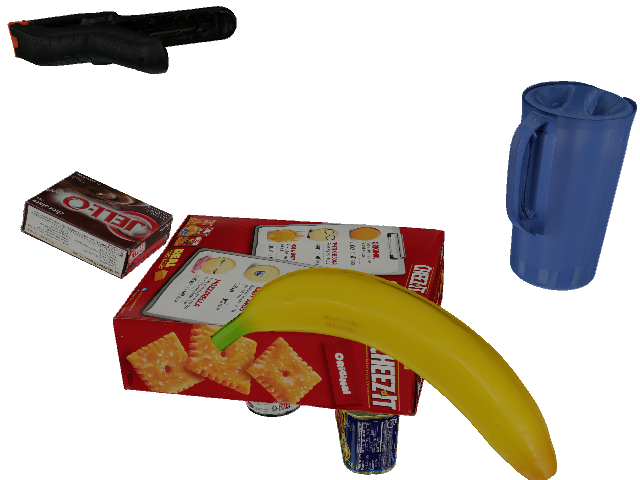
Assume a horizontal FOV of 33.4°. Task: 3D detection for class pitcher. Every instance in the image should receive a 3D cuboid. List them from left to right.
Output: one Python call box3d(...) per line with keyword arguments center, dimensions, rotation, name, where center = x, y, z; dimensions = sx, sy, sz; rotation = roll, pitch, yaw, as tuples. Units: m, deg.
box3d(center=(0.292, -0.062, 1.304), dimensions=(0.149, 0.243, 0.145), rotation=(4, 27, 2), name="pitcher")

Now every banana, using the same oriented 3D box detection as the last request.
box3d(center=(0.043, 0.061, 0.576), dimensions=(0.198, 0.070, 0.037), rotation=(22, 11, 9), name="banana")

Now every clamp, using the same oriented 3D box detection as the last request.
box3d(center=(-0.150, -0.153, 0.795), dimensions=(0.172, 0.039, 0.120), rotation=(11, 22, 29), name="clamp")

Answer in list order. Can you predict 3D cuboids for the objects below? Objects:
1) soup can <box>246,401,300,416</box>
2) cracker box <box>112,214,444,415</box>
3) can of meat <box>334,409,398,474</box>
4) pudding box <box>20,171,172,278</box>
box3d(center=(-0.054, 0.138, 1.202), dimensions=(0.068, 0.102, 0.068), rotation=(-2, 24, 1), name="soup can")
box3d(center=(-0.023, 0.051, 0.795), dimensions=(0.214, 0.072, 0.164), rotation=(4, 29, 12), name="cracker box")
box3d(center=(0.044, 0.160, 1.022), dimensions=(0.057, 0.084, 0.102), rotation=(-3, 37, -5), name="can of meat")
box3d(center=(-0.210, -0.016, 1.006), dimensions=(0.113, 0.039, 0.090), rotation=(22, 27, 10), name="pudding box")
